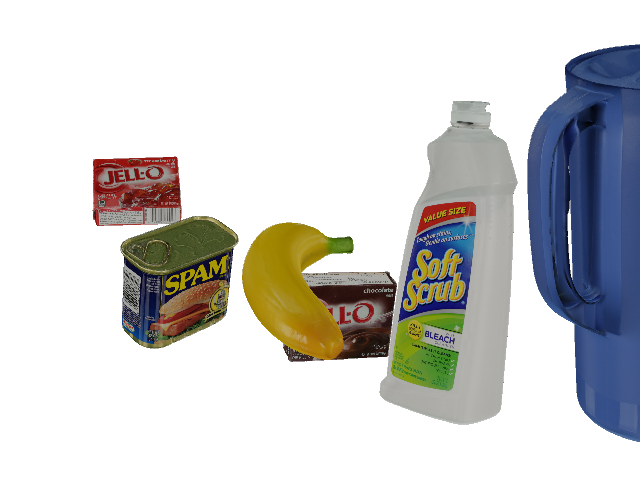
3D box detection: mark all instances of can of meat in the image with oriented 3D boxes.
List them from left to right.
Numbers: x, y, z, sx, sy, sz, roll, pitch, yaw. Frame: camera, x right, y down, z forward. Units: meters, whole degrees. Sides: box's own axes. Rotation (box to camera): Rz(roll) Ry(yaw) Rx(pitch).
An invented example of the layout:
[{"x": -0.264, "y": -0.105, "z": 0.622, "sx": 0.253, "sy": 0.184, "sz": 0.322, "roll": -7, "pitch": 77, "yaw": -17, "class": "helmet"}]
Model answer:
[{"x": -0.124, "y": 0.036, "z": 0.929, "sx": 0.101, "sy": 0.084, "sz": 0.058, "roll": -22, "pitch": 43, "yaw": -40, "class": "can of meat"}]

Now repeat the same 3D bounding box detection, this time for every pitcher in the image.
[{"x": 0.210, "y": 0.004, "z": 0.669, "sx": 0.149, "sy": 0.243, "sz": 0.144, "roll": 3, "pitch": 22, "yaw": 16, "class": "pitcher"}]

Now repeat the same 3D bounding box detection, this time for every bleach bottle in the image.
[{"x": 0.106, "y": 0.014, "z": 0.858, "sx": 0.103, "sy": 0.251, "sz": 0.067, "roll": 13, "pitch": 14, "yaw": 43, "class": "bleach bottle"}]

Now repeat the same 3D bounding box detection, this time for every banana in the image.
[{"x": -0.016, "y": 0.023, "z": 0.676, "sx": 0.069, "sy": 0.037, "sz": 0.197, "roll": 0, "pitch": 19, "yaw": 4, "class": "banana"}]

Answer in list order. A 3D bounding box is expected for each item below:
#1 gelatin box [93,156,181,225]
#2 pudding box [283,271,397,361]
[{"x": -0.190, "y": -0.052, "z": 1.104, "sx": 0.089, "sy": 0.073, "sz": 0.030, "roll": -2, "pitch": -41, "yaw": -10, "class": "gelatin box"}, {"x": 0.020, "y": 0.080, "z": 1.134, "sx": 0.113, "sy": 0.090, "sz": 0.039, "roll": -2, "pitch": 27, "yaw": -15, "class": "pudding box"}]
